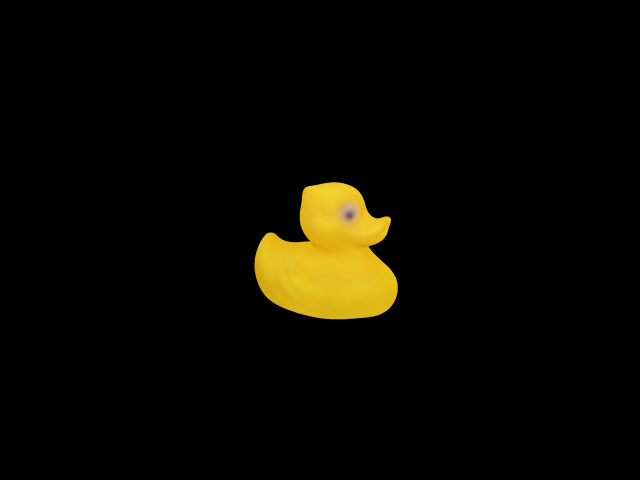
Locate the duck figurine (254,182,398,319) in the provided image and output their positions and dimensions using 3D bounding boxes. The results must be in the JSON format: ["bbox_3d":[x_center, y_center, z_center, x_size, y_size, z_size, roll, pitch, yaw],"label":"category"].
[{"bbox_3d":[0.004,0.001,0.400,0.104,0.086,0.078,8,24,19],"label":"duck figurine"}]
